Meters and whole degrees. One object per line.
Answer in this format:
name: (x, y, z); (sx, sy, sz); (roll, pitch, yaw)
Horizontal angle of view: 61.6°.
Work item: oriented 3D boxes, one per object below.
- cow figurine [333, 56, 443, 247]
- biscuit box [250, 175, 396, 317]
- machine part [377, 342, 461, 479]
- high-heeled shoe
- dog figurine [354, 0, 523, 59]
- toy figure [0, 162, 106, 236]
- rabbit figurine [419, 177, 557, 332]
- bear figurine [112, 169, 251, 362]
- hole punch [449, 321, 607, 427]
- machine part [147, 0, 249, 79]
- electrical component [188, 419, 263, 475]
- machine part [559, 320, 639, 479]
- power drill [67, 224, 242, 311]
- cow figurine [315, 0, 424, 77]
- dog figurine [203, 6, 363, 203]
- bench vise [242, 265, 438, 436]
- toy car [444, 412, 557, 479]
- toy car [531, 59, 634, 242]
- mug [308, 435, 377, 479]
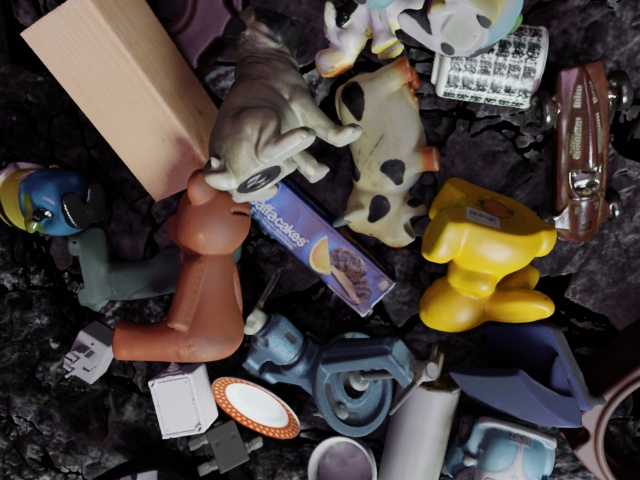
cow figurine: (0.067, -0.086, 0.594); (0.127, 0.085, 0.194); (-13, 95, 22)
biscuit box: (-0.001, -0.002, 0.640); (0.202, 0.063, 0.059); (41, 105, -3)
machine part: (0.123, 0.241, 0.673); (0.079, 0.079, 0.243); (10, 106, 6)
high-heeled shoe: (-0.202, 0.367, 0.741); (0.249, 0.086, 0.145); (-16, 87, -3)
dog figurine: (0.133, -0.297, 0.478); (0.192, 0.108, 0.219); (33, 85, 5)
toy figure: (-0.330, -0.045, 0.645); (0.180, 0.082, 0.089); (15, 97, 33)
rabbit figurine: (0.178, 0.035, 0.611); (0.162, 0.122, 0.173); (16, 120, -5)
bear figurine: (-0.138, 0.027, 0.573); (0.132, 0.120, 0.195); (-1, 92, 21)
hole punch: (0.223, 0.161, 0.600); (0.142, 0.092, 0.115); (-22, 98, 58)
machine part: (-0.172, -0.269, 0.605); (0.179, 0.056, 0.179); (2, 104, 7)
electrical component: (-0.128, 0.278, 0.733); (0.094, 0.021, 0.063); (-19, 70, -21)
machine part: (0.401, 0.209, 0.616); (0.201, 0.087, 0.201); (44, 107, -2)
power drill: (-0.199, 0.016, 0.674); (0.207, 0.086, 0.231); (-1, 106, 2)
cow figurine: (0.060, -0.243, 0.567); (0.167, 0.068, 0.098); (-24, 93, 9)
dog figurine: (-0.074, -0.147, 0.546); (0.121, 0.172, 0.190); (-40, 77, 41)
bench vise: (0.023, 0.139, 0.618); (0.241, 0.129, 0.223); (-20, 111, 49)
toy car: (0.200, 0.277, 0.633); (0.109, 0.103, 0.161); (20, 141, 2)
toy car: (0.268, -0.081, 0.552); (0.089, 0.053, 0.201); (-11, 127, 8)
mug: (0.039, 0.299, 0.677); (0.081, 0.107, 0.109); (-17, 71, 9)
